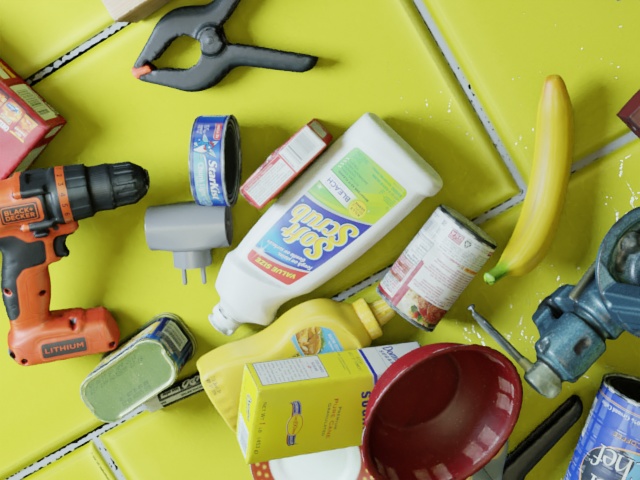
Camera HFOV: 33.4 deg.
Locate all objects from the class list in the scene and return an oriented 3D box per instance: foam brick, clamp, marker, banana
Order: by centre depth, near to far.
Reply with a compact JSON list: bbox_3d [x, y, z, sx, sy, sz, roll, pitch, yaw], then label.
[{"bbox_3d":[0.315,-0.104,0.961,0.078,0.053,0.051,44,101,-4],"label":"foam brick"},{"bbox_3d":[0.203,-0.049,0.977,0.037,0.069,0.198,16,91,31],"label":"banana"},{"bbox_3d":[-0.089,-0.179,0.990,0.171,0.039,0.120,-30,92,13],"label":"clamp"},{"bbox_3d":[0.172,0.236,1.049,0.164,0.036,0.210,1,97,5],"label":"clamp"},{"bbox_3d":[-0.118,0.142,1.064,0.121,0.020,0.020,-23,98,9],"label":"marker"}]

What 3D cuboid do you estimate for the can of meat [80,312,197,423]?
[{"bbox_3d":[-0.176,0.124,1.033,0.102,0.084,0.057,-35,97,10],"label":"can of meat"}]

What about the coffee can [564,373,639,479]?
[{"bbox_3d":[0.290,0.210,1.000,0.103,0.102,0.140,18,102,1],"label":"coffee can"}]

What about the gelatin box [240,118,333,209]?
[{"bbox_3d":[-0.031,-0.071,0.987,0.089,0.073,0.030,-43,94,12],"label":"gelatin box"}]

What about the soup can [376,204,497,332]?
[{"bbox_3d":[0.109,0.026,0.997,0.068,0.068,0.102,36,101,-3],"label":"soup can"}]

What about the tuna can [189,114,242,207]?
[{"bbox_3d":[-0.096,-0.073,0.986,0.034,0.086,0.086,1,101,6],"label":"tuna can"}]

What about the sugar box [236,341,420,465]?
[{"bbox_3d":[0.014,0.151,0.991,0.176,0.048,0.093,-4,125,-20],"label":"sugar box"}]

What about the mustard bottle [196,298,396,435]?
[{"bbox_3d":[-0.015,0.109,1.019,0.191,0.058,0.096,-29,123,0],"label":"mustard bottle"}]

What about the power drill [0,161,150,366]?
[{"bbox_3d":[-0.241,0.020,1.003,0.184,0.057,0.188,-10,117,-7],"label":"power drill"}]

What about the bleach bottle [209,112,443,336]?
[{"bbox_3d":[-0.007,0.001,1.006,0.102,0.068,0.251,44,103,0],"label":"bleach bottle"}]

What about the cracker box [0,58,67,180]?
[{"bbox_3d":[-0.371,-0.089,1.015,0.164,0.072,0.214,43,102,-4],"label":"cracker box"}]

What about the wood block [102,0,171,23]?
[{"bbox_3d":[-0.111,-0.286,0.944,0.206,0.090,0.091,-31,97,9],"label":"wood block"}]

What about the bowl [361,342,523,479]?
[{"bbox_3d":[0.101,0.150,0.966,0.162,0.055,0.162,-11,121,-19],"label":"bowl"}]

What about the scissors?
[{"bbox_3d":[0.181,0.237,1.020,0.202,0.016,0.096,40,96,1],"label":"scissors"}]
